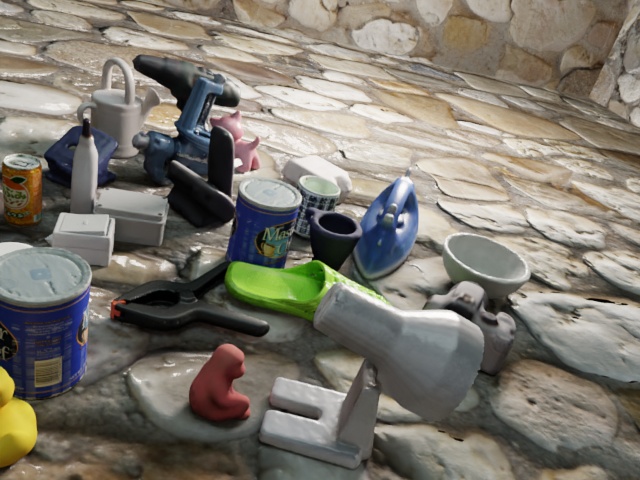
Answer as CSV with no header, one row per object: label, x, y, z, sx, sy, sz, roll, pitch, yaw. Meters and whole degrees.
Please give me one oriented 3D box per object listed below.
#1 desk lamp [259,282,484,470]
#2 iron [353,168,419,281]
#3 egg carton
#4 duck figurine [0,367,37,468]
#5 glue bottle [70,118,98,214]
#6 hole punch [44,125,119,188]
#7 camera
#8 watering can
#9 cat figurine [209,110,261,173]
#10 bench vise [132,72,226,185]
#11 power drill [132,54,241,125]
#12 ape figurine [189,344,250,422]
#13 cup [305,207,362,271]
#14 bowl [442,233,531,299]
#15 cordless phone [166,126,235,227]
desk lamp,0.054,0.153,0.648,0.203,0.213,0.118,15,29,-1
iron,0.135,-0.039,1.090,0.118,0.141,0.258,20,30,7
egg carton,-0.008,-0.131,1.251,0.150,0.069,0.107,32,33,27
duck figurine,-0.327,0.166,0.570,0.104,0.086,0.078,33,34,28
glue bottle,-0.384,-0.118,0.940,0.037,0.173,0.078,6,31,-17
hole punch,-0.437,-0.150,1.053,0.108,0.091,0.101,22,30,10
camera,0.244,0.119,0.915,0.143,0.101,0.137,25,31,16
watering can,-0.412,-0.279,1.179,0.100,0.194,0.173,22,30,11
cat figurine,-0.187,-0.228,1.281,0.127,0.118,0.067,27,31,18
bench vise,-0.253,-0.217,1.125,0.121,0.220,0.208,29,32,22
power drill,-0.290,-0.282,1.230,0.230,0.208,0.075,-2,34,-28
ape figurine,-0.112,0.163,0.674,0.076,0.092,0.077,7,30,-15
cup,0.009,0.004,1.004,0.117,0.095,0.092,36,35,31
bowl,0.299,0.059,1.070,0.167,0.075,0.167,12,30,-7
cordless phone,-0.207,-0.132,1.038,0.147,0.185,0.094,32,33,26
